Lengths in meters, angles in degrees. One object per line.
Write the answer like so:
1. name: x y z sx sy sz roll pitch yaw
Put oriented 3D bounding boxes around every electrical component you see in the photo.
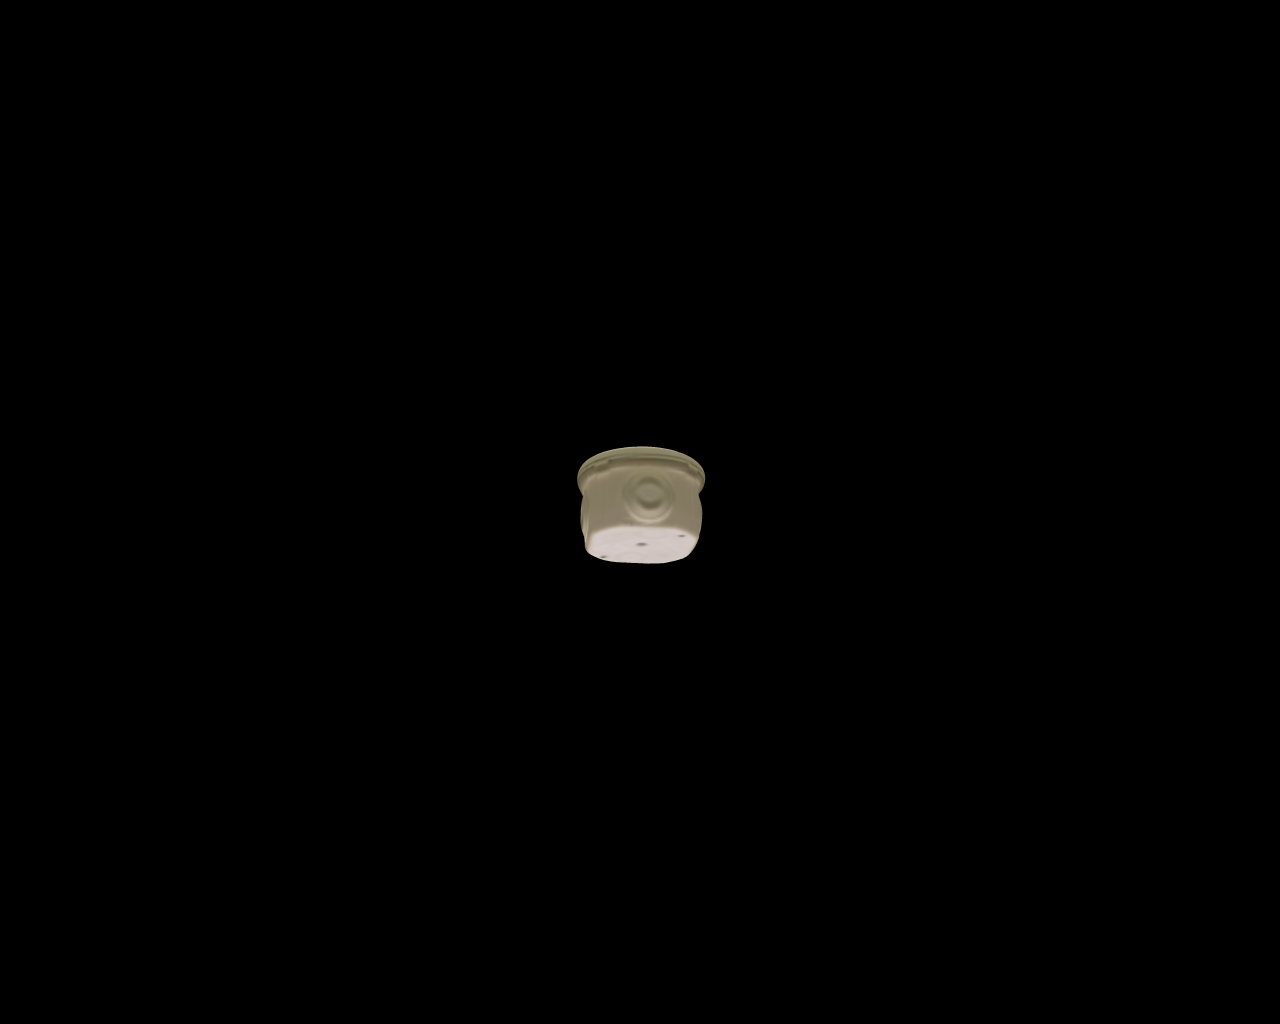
1. electrical component: 0.001 -0.003 0.650 0.080 0.051 0.080 0 -22 0
